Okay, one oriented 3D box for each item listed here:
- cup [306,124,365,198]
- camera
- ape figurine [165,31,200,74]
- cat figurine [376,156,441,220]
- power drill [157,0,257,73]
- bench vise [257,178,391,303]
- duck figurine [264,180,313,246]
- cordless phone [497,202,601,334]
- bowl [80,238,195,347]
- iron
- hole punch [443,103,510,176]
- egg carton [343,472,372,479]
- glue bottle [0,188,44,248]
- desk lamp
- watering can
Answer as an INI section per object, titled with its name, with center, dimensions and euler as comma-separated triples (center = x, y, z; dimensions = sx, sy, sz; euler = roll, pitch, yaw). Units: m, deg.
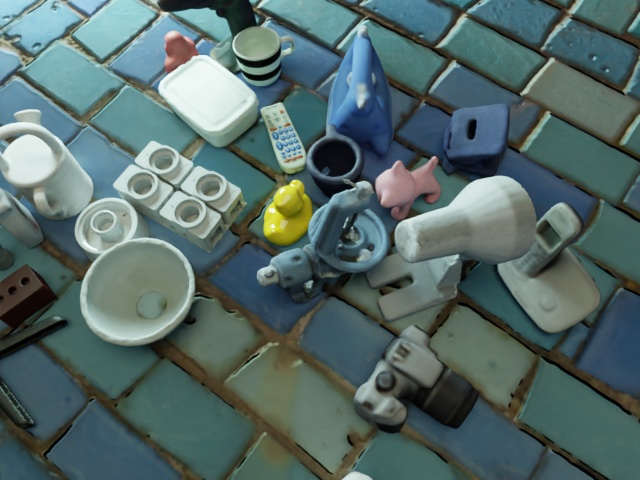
[cup]
center = 0.023, -0.121, 0.937
dimensions = 0.091, 0.095, 0.117
euler = -7, 65, -2
[camera]
center = 0.136, 0.205, 0.780
dimensions = 0.136, 0.101, 0.143
euler = 33, 70, 16
[ape figurine]
center = -0.257, -0.346, 1.051
dimensions = 0.076, 0.092, 0.078
euler = 37, 71, 17
[cat figurine]
center = 0.136, -0.089, 0.907
dimensions = 0.128, 0.118, 0.067
euler = -31, 68, -12
[power drill]
center = -0.165, -0.401, 1.010
dimensions = 0.230, 0.208, 0.075
euler = -40, 70, -15
[bench vise]
center = 0.016, 0.011, 0.808
dimensions = 0.208, 0.220, 0.121
euler = -42, 71, -16
[duck figurine]
center = -0.053, -0.048, 0.910
dimensions = 0.077, 0.086, 0.105
euler = 24, 68, 12
[cordless phone]
center = 0.337, 0.039, 0.806
dimensions = 0.094, 0.185, 0.147
euler = -29, 68, -11
[bowl]
center = -0.264, 0.086, 0.860
dimensions = 0.167, 0.075, 0.167
euler = 0, 65, 1
[iron]
center = 0.070, -0.278, 0.984
dimensions = 0.118, 0.141, 0.258
euler = 1, 65, 2
[hole punch]
center = 0.259, -0.170, 0.957
dimensions = 0.101, 0.091, 0.109
euler = 10, 66, 6
[egg carton]
center = 0.063, 0.377, 0.719
dimensions = 0.107, 0.069, 0.150
euler = -41, 71, -16
[glue bottle]
center = -0.487, -0.053, 0.875
dimensions = 0.037, 0.173, 0.078
euler = -38, 69, -15
[desk lamp]
center = 0.176, 0.014, 0.806
dimensions = 0.203, 0.213, 0.118
euler = -21, 66, -8
[watering can]
center = -0.444, -0.124, 0.895
dimensions = 0.101, 0.194, 0.172
euler = -37, 69, -14
